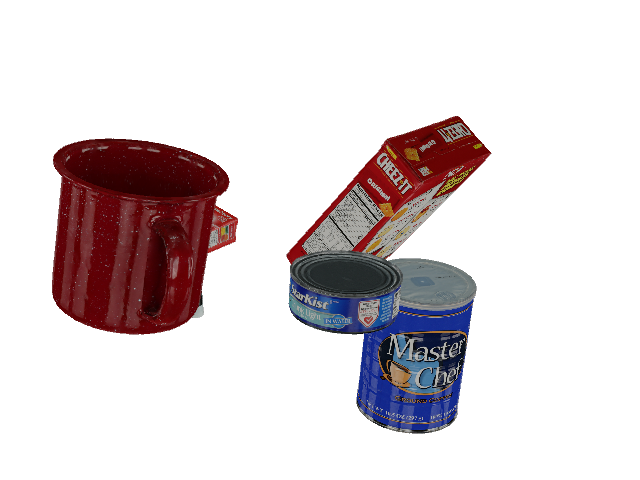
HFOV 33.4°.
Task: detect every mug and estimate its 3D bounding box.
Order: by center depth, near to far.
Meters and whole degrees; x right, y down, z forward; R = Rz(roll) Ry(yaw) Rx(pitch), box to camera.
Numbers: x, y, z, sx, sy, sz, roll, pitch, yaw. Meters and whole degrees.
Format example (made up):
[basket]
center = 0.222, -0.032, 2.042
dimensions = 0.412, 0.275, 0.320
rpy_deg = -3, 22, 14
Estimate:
[mug]
center = -0.095, 0.003, 0.569
dimensions = 0.093, 0.081, 0.117
rpy_deg = -3, 25, -32

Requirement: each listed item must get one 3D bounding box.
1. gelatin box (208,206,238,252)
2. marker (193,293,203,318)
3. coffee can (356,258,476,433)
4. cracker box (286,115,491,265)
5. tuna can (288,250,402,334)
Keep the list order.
[gelatin box]
center = -0.135, -0.017, 1.010
dimensions = 0.089, 0.030, 0.073
rpy_deg = 31, 38, 34
[marker]
center = -0.144, 0.033, 1.199
dimensions = 0.020, 0.121, 0.020
rpy_deg = -1, 31, 0
[coffee can]
center = 0.092, 0.101, 1.042
dimensions = 0.103, 0.140, 0.103
rpy_deg = 4, 23, -2
[cracker box]
center = 0.077, -0.042, 1.246
dimensions = 0.163, 0.072, 0.214
rpy_deg = -25, -19, -51
[tuna can]
center = 0.018, 0.038, 0.809
dimensions = 0.086, 0.034, 0.086
rpy_deg = 3, 21, -1
